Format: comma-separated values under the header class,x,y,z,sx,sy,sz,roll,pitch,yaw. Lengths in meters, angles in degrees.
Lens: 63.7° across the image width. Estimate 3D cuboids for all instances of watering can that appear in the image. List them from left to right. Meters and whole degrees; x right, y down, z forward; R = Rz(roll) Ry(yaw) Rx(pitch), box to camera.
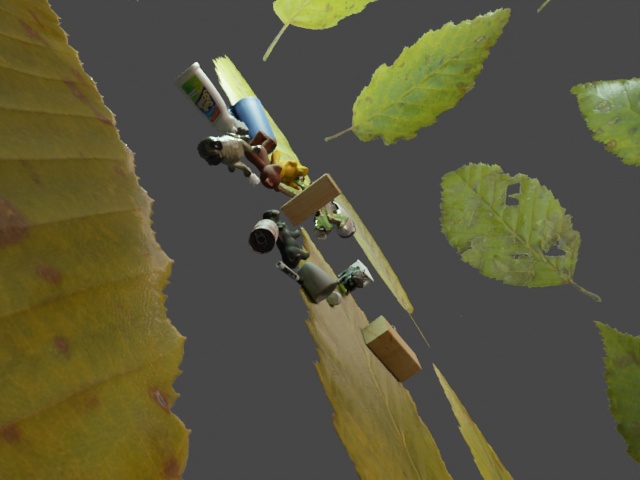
class,x,y,z,sx,sy,sz,roll,pitch,yaw
watering can,0.070,-0.138,2.575,0.103,0.355,0.220,-36,-48,9

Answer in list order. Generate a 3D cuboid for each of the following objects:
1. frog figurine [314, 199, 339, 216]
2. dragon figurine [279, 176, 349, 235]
class,x,y,z,sx,sy,sz,roll,pitch,yaw
frog figurine,0.007,-0.117,2.315,0.123,0.163,0.134,11,-37,20
dragon figurine,-0.028,-0.124,2.045,0.409,0.120,0.247,10,37,-51
